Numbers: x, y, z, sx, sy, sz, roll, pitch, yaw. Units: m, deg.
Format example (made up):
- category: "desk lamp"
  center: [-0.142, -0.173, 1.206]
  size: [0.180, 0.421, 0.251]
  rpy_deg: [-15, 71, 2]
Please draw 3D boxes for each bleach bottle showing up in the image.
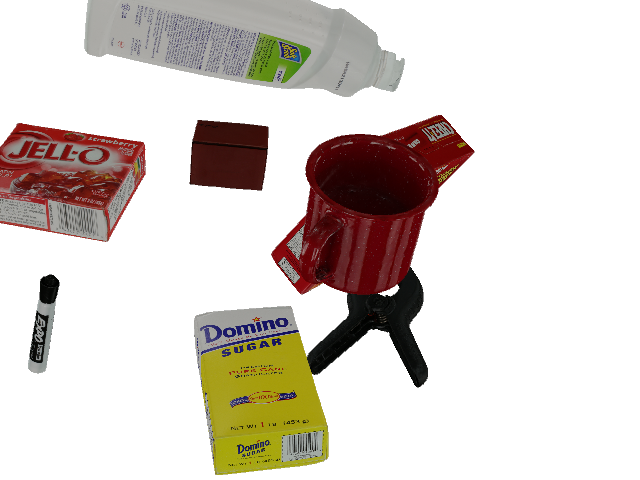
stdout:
- category: "bleach bottle"
  center: [-0.058, -0.163, 0.858]
  size: [0.250, 0.068, 0.103]
  rpy_deg: [15, -29, -8]

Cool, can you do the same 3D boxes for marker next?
- category: "marker"
  center: [-0.277, 0.084, 1.070]
  size: [0.020, 0.121, 0.020]
  rpy_deg: [12, 34, -9]

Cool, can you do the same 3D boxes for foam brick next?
- category: "foam brick"
  center: [-0.094, -0.089, 1.110]
  size: [0.078, 0.051, 0.053]
  rpy_deg: [5, 31, -2]

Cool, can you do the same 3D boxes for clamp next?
- category: "clamp"
  center: [0.069, 0.080, 1.083]
  size: [0.120, 0.171, 0.039]
  rpy_deg: [16, -38, 16]

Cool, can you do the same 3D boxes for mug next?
- category: "mug"
  center: [0.024, -0.010, 0.752]
  size: [0.093, 0.081, 0.117]
  rpy_deg: [29, 45, 20]

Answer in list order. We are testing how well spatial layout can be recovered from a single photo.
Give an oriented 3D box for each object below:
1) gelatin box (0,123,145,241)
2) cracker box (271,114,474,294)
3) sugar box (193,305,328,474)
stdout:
- category: "gelatin box"
  center: [-0.164, -0.039, 0.673]
  size: [0.089, 0.030, 0.073]
  rpy_deg: [10, 40, 7]
- category: "cracker box"
  center: [0.058, -0.044, 1.252]
  size: [0.214, 0.072, 0.163]
  rpy_deg: [-47, -13, 36]
- category: "sugar box"
  center: [-0.055, 0.122, 0.913]
  size: [0.093, 0.048, 0.176]
  rpy_deg: [-4, 33, -11]
